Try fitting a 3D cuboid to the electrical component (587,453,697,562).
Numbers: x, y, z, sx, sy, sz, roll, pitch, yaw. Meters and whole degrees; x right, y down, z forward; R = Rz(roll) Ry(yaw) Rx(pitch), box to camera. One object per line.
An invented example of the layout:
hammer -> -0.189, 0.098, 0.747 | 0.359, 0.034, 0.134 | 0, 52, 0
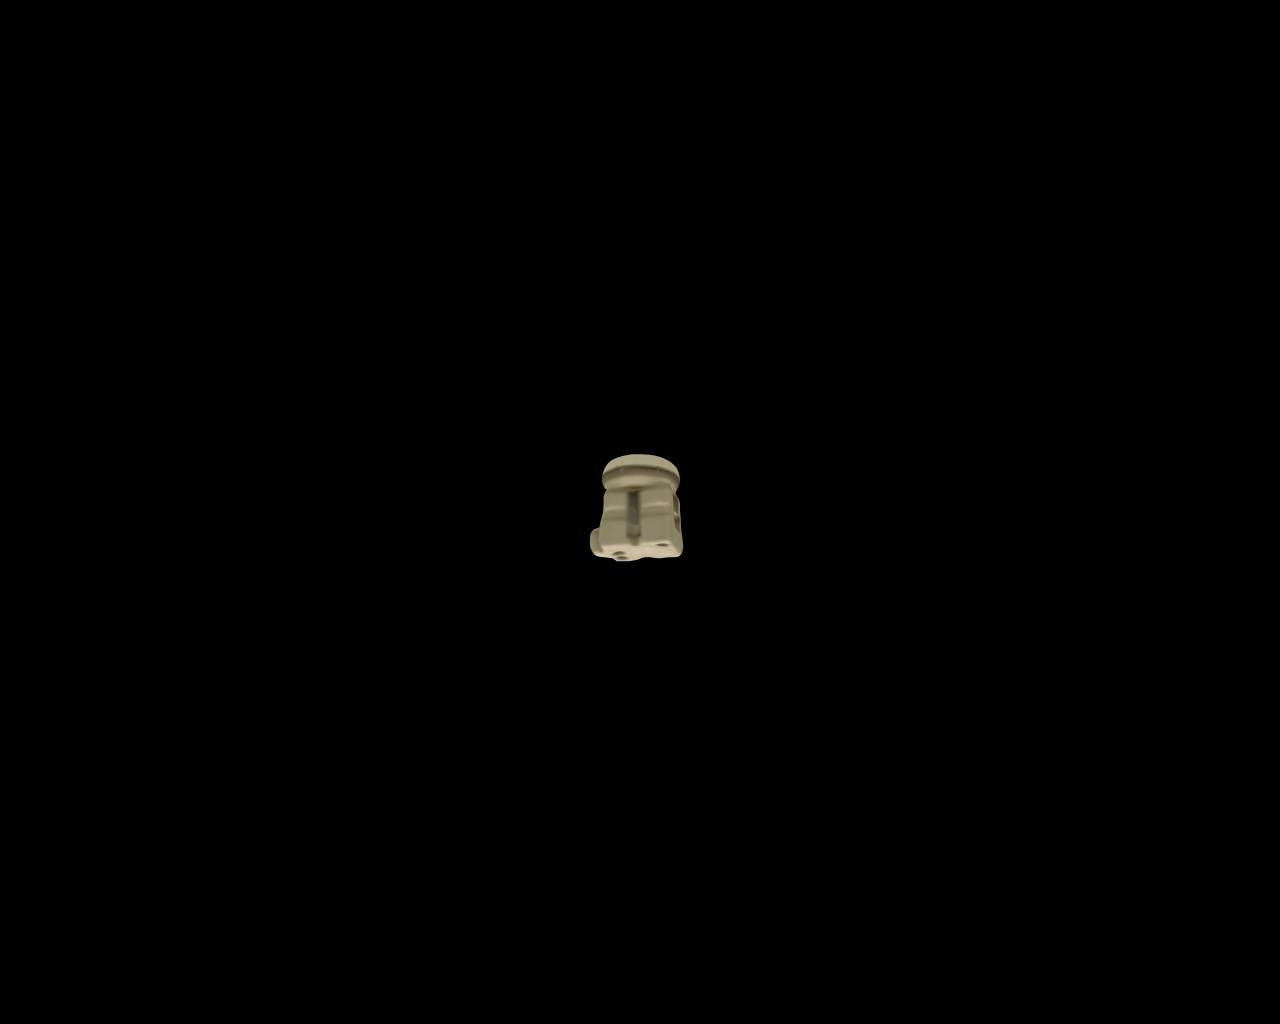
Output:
electrical component -> 0.001, -0.003, 0.650 | 0.066, 0.055, 0.048 | -4, -19, 12
